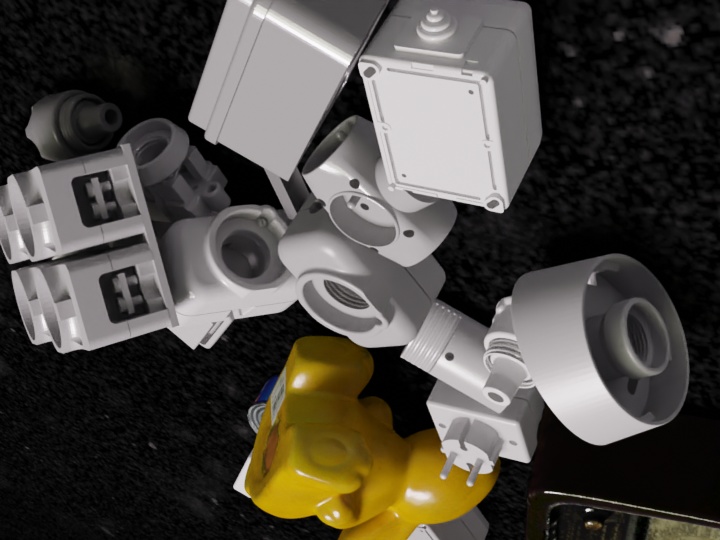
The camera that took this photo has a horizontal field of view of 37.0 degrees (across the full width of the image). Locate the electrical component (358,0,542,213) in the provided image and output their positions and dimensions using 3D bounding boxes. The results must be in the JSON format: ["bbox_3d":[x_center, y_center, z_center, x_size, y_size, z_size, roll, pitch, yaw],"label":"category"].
[{"bbox_3d":[0.044,-0.083,0.484,0.062,0.061,0.096,13,144,24],"label":"electrical component"}]

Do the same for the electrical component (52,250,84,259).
[{"bbox_3d":[-0.192,-0.006,0.793,0.055,0.045,0.045,40,146,-15],"label":"electrical component"}]

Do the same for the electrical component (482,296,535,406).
[{"bbox_3d":[0.092,0.049,0.626,0.048,0.062,0.048,24,151,14],"label":"electrical component"}]

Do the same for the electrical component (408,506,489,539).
[{"bbox_3d":[0.059,0.202,0.864,0.062,0.061,0.096,-1,136,39],"label":"electrical component"}]

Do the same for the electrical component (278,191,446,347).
[{"bbox_3d":[0.000,0.000,0.635,0.054,0.059,0.095,-8,132,44],"label":"electrical component"}]

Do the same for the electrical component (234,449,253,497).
[{"bbox_3d":[-0.061,0.177,0.938,0.076,0.047,0.083,30,148,1],"label":"electrical component"}]

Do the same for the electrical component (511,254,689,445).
[{"bbox_3d":[0.124,0.041,0.562,0.099,0.099,0.064,44,139,-21],"label":"electrical component"}]

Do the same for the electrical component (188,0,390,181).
[{"bbox_3d":[-0.030,-0.105,0.498,0.057,0.078,0.113,30,148,-4],"label":"electrical component"}]

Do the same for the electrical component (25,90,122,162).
[{"bbox_3d":[-0.173,-0.090,0.664,0.062,0.043,0.043,-4,135,39],"label":"electrical component"}]

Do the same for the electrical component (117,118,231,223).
[{"bbox_3d":[-0.119,-0.060,0.662,0.066,0.048,0.055,8,149,31],"label":"electrical component"}]

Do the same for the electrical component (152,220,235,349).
[{"bbox_3d":[-0.123,0.003,0.735,0.096,0.061,0.061,34,147,-7],"label":"electrical component"}]

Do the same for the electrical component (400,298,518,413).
[{"bbox_3d":[0.062,0.050,0.670,0.081,0.043,0.043,30,148,1],"label":"electrical component"}]

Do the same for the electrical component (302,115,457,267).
[{"bbox_3d":[0.021,-0.046,0.569,0.077,0.044,0.079,42,146,-18],"label":"electrical component"}]

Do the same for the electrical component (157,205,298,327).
[{"bbox_3d":[-0.076,-0.003,0.659,0.059,0.095,0.053,-38,64,56],"label":"electrical component"}]

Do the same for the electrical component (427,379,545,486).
[{"bbox_3d":[0.077,0.107,0.705,0.066,0.076,0.047,10,142,29],"label":"electrical component"}]

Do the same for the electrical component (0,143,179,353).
[{"bbox_3d":[-0.180,-0.010,0.671,0.186,0.060,0.105,-2,104,65],"label":"electrical component"}]
